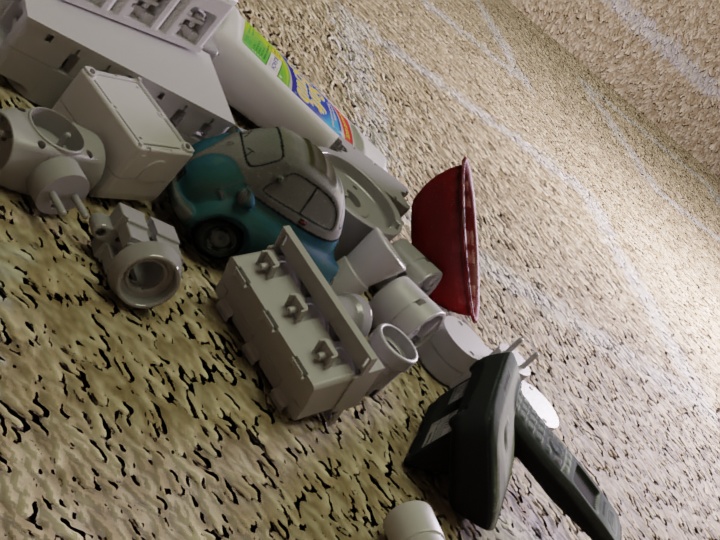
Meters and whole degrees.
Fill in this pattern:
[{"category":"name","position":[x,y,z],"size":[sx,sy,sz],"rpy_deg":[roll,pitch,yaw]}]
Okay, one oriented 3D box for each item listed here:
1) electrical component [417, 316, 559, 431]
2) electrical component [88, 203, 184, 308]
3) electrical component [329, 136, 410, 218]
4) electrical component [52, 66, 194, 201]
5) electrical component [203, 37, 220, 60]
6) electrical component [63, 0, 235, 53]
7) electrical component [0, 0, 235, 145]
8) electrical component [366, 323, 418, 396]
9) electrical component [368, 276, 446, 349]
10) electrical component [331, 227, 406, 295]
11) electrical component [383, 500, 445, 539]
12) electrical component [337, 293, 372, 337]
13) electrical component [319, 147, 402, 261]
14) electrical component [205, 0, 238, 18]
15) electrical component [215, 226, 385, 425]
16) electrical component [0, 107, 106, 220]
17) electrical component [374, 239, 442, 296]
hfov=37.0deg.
[{"category":"electrical component","position":[0.124,0.090,0.945],"size":[0.138,0.073,0.052],"rpy_deg":[43,22,-3]},{"category":"electrical component","position":[-0.143,-0.007,0.703],"size":[0.066,0.048,0.055],"rpy_deg":[26,21,-37]},{"category":"electrical component","position":[-0.004,-0.075,1.041],"size":[0.089,0.055,0.050],"rpy_deg":[36,24,-18]},{"category":"electrical component","position":[-0.180,-0.099,0.780],"size":[0.096,0.061,0.062],"rpy_deg":[52,24,19]},{"category":"electrical component","position":[-0.180,-0.213,0.977],"size":[0.061,0.061,0.096],"rpy_deg":[21,31,-43]},{"category":"electrical component","position":[-0.182,-0.246,0.866],"size":[0.150,0.061,0.089],"rpy_deg":[11,40,-52]},{"category":"electrical component","position":[-0.201,-0.162,0.855],"size":[0.186,0.060,0.105],"rpy_deg":[25,29,-39]},{"category":"electrical component","position":[0.015,0.070,0.832],"size":[0.040,0.046,0.040],"rpy_deg":[36,24,-19]},{"category":"electrical component","position":[0.037,0.039,0.915],"size":[0.047,0.055,0.055],"rpy_deg":[49,23,20]},{"category":"electrical component","position":[0.000,0.000,0.903],"size":[0.044,0.065,0.044],"rpy_deg":[54,6,-8]},{"category":"electrical component","position":[0.040,0.181,0.689],"size":[0.044,0.044,0.065],"rpy_deg":[27,23,-36]},{"category":"electrical component","position":[-0.020,0.037,0.841],"size":[0.046,0.040,0.040],"rpy_deg":[6,43,-48]},{"category":"electrical component","position":[-0.022,-0.051,0.962],"size":[0.108,0.060,0.108],"rpy_deg":[36,24,-19]},{"category":"electrical component","position":[-0.175,-0.281,1.099],"size":[0.047,0.065,0.076],"rpy_deg":[11,40,-53]},{"category":"electrical component","position":[-0.046,0.041,0.753],"size":[0.063,0.078,0.121],"rpy_deg":[-13,57,-38]},{"category":"electrical component","position":[-0.202,-0.064,0.703],"size":[0.077,0.044,0.079],"rpy_deg":[7,43,-56]},{"category":"electrical component","position":[0.039,0.005,0.978],"size":[0.047,0.055,0.055],"rpy_deg":[48,22,18]}]
